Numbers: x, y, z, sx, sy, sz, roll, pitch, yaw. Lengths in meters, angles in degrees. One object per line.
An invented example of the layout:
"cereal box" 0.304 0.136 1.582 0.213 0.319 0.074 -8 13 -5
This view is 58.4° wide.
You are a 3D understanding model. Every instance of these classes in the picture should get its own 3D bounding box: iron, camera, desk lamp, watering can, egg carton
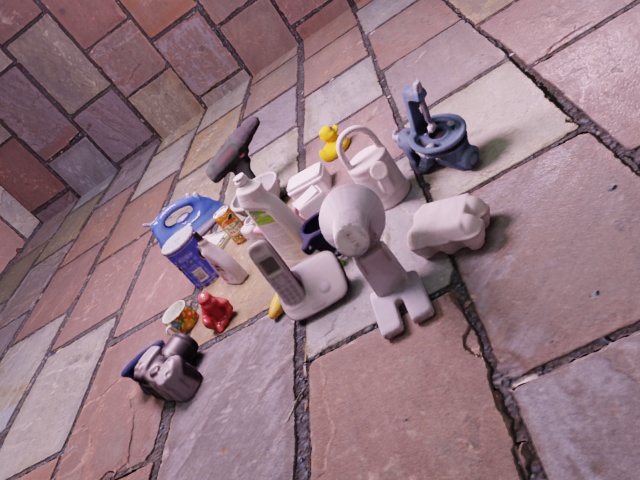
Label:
"iron" -0.432 -0.073 1.832 0.258 0.142 0.118 -42 28 -7
"camera" -0.318 0.263 1.227 0.142 0.101 0.137 -9 39 44
"desk lamp" 0.087 0.023 0.978 0.118 0.214 0.203 -33 28 11
"watering can" 0.113 -0.165 1.253 0.101 0.194 0.172 -47 29 -16
"egg carton" 0.231 -0.024 1.033 0.150 0.069 0.107 -15 36 38

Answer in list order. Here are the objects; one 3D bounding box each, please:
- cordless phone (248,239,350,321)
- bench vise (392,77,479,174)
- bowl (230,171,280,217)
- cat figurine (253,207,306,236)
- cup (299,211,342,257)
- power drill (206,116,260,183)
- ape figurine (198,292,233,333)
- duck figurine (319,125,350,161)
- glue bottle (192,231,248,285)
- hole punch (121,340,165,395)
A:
"cordless phone" -0.042 0.057 1.113 0.147 0.185 0.094 -31 28 14
"bench vise" 0.209 -0.231 1.210 0.206 0.220 0.122 -7 41 45
"bowl" -0.173 -0.118 1.660 0.167 0.075 0.167 -29 29 18
"cat figurine" -0.093 -0.038 1.395 0.127 0.118 0.067 -25 31 25
"cup" 0.011 0.004 1.228 0.091 0.095 0.118 -10 39 43
"power drill" -0.222 -0.231 1.745 0.230 0.209 0.075 -41 28 -5
"ape figurine" -0.245 0.156 1.311 0.078 0.092 0.076 -37 27 2
"duck figurine" 0.028 -0.288 1.663 0.105 0.086 0.077 -49 29 -19
"glue bottle" -0.256 0.041 1.410 0.077 0.173 0.037 -6 42 46
"hole punch" -0.395 0.279 1.306 0.109 0.091 0.100 -42 28 -7
